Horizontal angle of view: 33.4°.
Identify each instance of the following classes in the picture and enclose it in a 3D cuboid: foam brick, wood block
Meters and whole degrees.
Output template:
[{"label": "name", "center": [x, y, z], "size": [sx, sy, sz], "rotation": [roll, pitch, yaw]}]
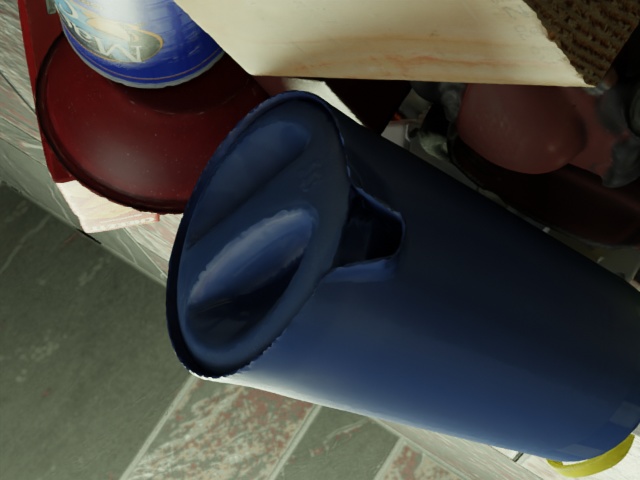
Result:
[{"label": "foam brick", "center": [0.008, -0.096, 0.597], "size": [0.051, 0.053, 0.078], "rotation": [42, 165, -36]}, {"label": "wood block", "center": [0.021, -0.117, 0.375], "size": [0.090, 0.090, 0.206], "rotation": [41, 167, -30]}]

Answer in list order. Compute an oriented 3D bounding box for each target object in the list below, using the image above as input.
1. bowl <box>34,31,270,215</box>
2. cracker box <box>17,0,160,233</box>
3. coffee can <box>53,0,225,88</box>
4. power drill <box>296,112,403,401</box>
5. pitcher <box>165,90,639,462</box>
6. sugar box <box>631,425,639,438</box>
[{"label": "bowl", "center": [-0.088, -0.098, 0.633], "size": [0.162, 0.162, 0.055], "rotation": [33, 152, 5]}, {"label": "cracker box", "center": [-0.165, -0.103, 0.779], "size": [0.072, 0.164, 0.214], "rotation": [-10, 173, -9]}, {"label": "coffee can", "center": [-0.090, -0.147, 0.531], "size": [0.103, 0.102, 0.140], "rotation": [33, 169, 3]}, {"label": "power drill", "center": [-0.005, 0.001, 0.695], "size": [0.057, 0.187, 0.184], "rotation": [28, 169, 34]}, {"label": "pitcher", "center": [0.049, 0.033, 0.535], "size": [0.242, 0.145, 0.149], "rotation": [23, -152, -33]}, {"label": "sugar box", "center": [0.140, 0.051, 0.686], "size": [0.176, 0.093, 0.048], "rotation": [21, 127, 9]}]
